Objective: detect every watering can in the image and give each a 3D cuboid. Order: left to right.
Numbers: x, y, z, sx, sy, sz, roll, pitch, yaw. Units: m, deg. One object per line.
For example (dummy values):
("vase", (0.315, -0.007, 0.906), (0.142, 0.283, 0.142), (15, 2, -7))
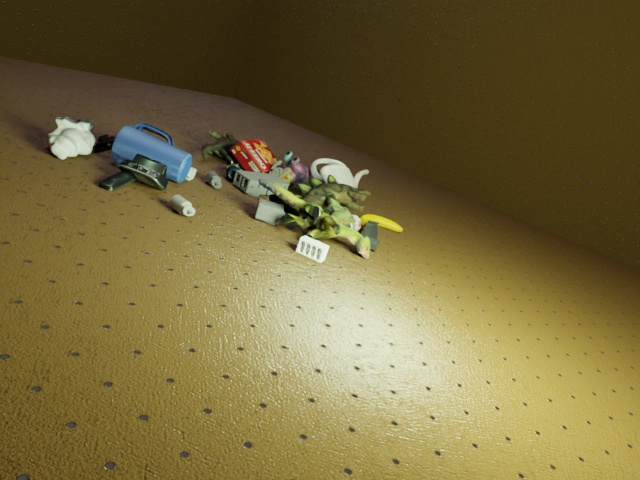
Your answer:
("watering can", (0.110, -0.245, 2.186), (0.347, 0.228, 0.102), (4, -33, -38))

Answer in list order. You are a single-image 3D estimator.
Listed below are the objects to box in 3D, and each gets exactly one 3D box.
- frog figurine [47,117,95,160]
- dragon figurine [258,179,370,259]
("frog figurine", (-0.805, -0.309, 1.658), (0.136, 0.163, 0.120), (18, -39, -30))
("dragon figurine", (0.005, -0.084, 1.666), (0.414, 0.120, 0.244), (44, 27, 17))
